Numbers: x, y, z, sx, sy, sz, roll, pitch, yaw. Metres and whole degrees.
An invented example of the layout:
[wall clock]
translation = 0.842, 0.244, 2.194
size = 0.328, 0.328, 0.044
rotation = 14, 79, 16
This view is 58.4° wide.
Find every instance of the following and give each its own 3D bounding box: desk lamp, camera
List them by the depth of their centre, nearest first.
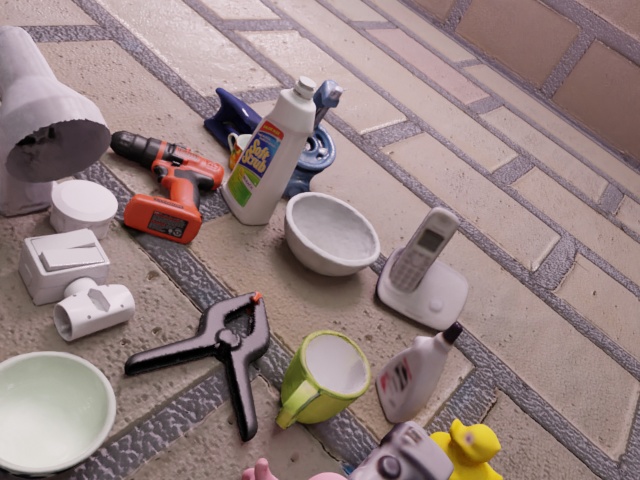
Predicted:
[camera]
translation = 0.104, 0.285, 0.630
size = 0.136, 0.100, 0.143
rotation = 43, 37, 16
[desk lamp]
translation = -0.360, -0.130, 0.695
size = 0.203, 0.213, 0.118
rotation = 47, 38, 21

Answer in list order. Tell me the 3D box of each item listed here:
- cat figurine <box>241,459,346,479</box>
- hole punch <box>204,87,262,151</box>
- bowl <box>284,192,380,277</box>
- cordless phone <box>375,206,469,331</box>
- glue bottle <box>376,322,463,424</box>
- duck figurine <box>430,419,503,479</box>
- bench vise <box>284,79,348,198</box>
[cat figurine]
translation = -0.016, 0.256, 0.560
size = 0.128, 0.117, 0.067
rotation = 31, 35, 0
[hole punch]
translation = -0.149, -0.232, 1.082
size = 0.108, 0.091, 0.101
rotation = 45, 37, 20
[bowl]
translation = 0.008, 0.003, 0.925
size = 0.168, 0.074, 0.167
rotation = 20, 36, -15
[cordless phone]
translation = 0.186, 0.045, 0.910
size = 0.148, 0.185, 0.094
rotation = 26, 35, -7
[glue bottle]
translation = 0.131, 0.161, 0.737
size = 0.037, 0.173, 0.078
rotation = 9, 40, -28
[duck figurine]
translation = 0.194, 0.272, 0.724
size = 0.104, 0.086, 0.078
rotation = 40, 36, 13
[bench vise]
translation = -0.034, -0.213, 1.032
size = 0.122, 0.219, 0.207
rotation = -1, 46, -37
